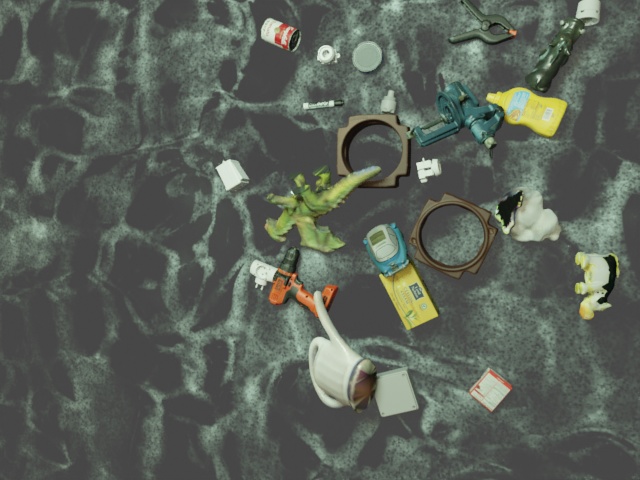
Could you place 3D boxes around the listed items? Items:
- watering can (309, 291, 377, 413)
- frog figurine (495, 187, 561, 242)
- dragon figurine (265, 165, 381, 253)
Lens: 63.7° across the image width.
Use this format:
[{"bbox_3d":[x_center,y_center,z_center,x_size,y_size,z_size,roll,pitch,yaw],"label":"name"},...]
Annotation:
[{"bbox_3d":[0.051,0.326,1.418,0.225,0.105,0.342,17,115,41],"label":"watering can"},{"bbox_3d":[0.541,-0.061,1.326,0.159,0.122,0.138,13,87,-20],"label":"frog figurine"},{"bbox_3d":[0.004,-0.073,1.457,0.409,0.125,0.238,-6,123,26],"label":"dragon figurine"}]
